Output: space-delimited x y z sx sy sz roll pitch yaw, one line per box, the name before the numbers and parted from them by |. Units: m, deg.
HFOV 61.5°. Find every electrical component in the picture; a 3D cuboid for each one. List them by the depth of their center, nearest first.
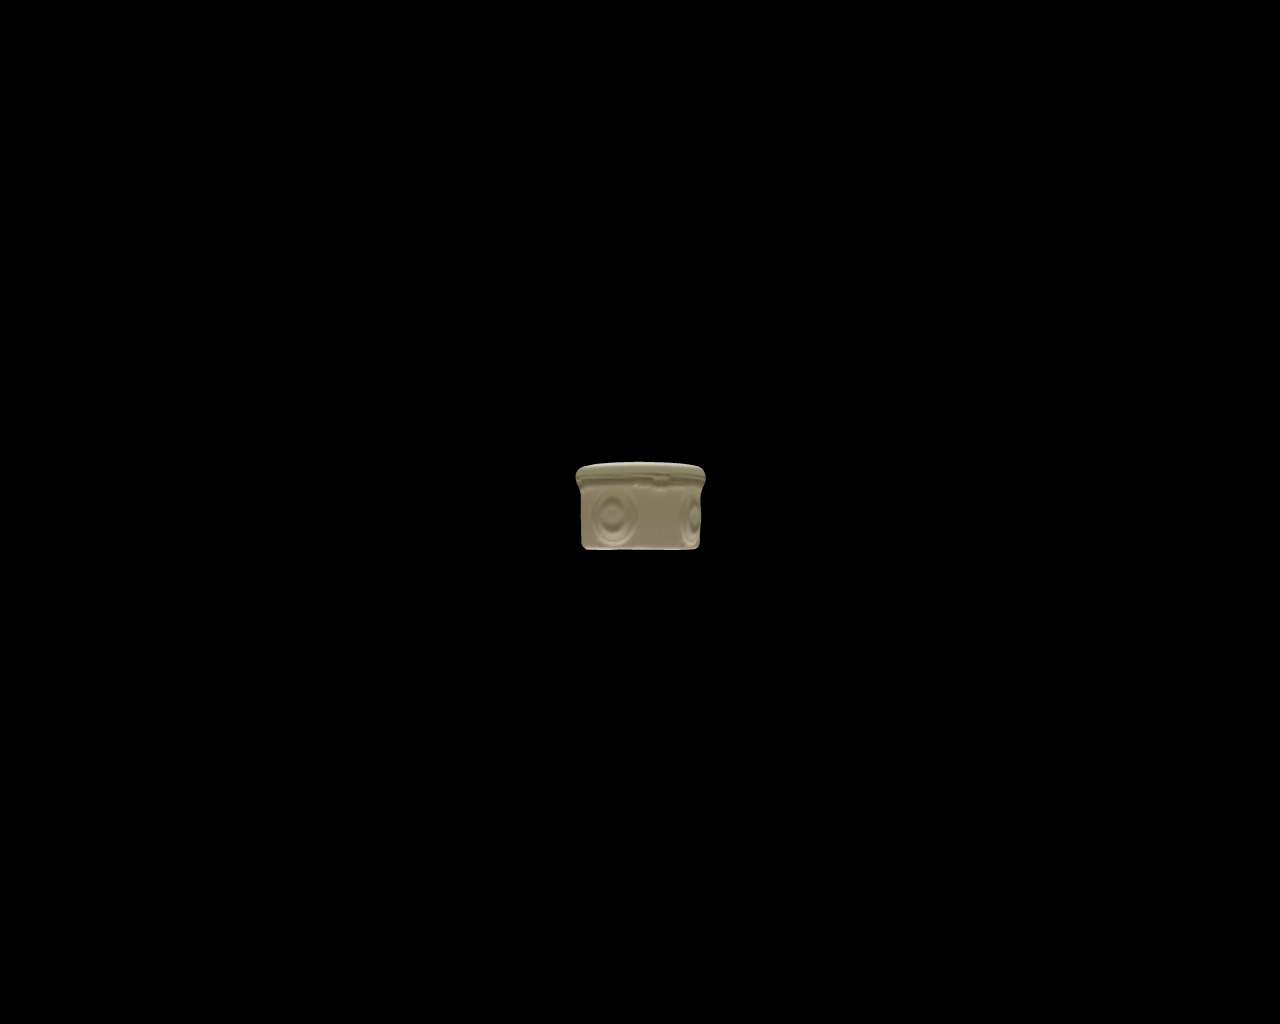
electrical component | 0.001 -0.003 0.650 0.080 0.051 0.080 0 -2 0
